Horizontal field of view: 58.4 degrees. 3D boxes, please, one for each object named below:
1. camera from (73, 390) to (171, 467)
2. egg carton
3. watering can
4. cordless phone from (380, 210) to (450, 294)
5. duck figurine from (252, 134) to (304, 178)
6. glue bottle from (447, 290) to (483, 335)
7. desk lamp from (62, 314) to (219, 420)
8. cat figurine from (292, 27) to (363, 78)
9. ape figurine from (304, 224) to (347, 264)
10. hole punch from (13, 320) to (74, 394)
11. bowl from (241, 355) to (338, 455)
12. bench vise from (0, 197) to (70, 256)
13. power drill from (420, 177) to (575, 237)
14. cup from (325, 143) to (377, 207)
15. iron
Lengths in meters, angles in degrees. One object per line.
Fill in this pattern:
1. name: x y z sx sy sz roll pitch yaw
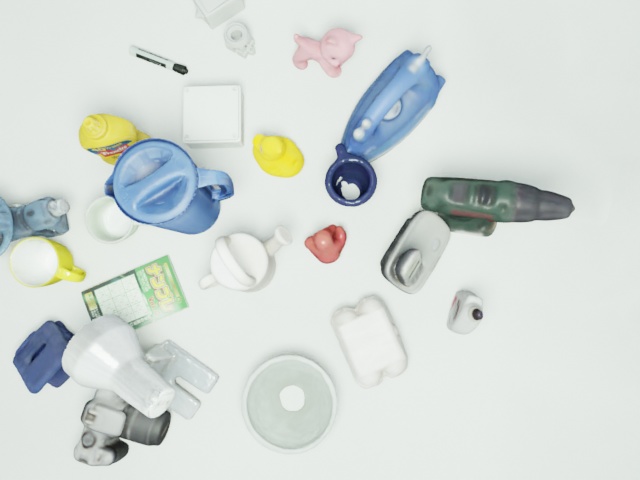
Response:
1. camera: -0.343 0.331 1.003 0.136 0.101 0.143 16 85 4
2. egg carton: 0.090 0.181 1.020 0.107 0.069 0.150 -24 84 -1
3. watering can: -0.131 0.032 0.980 0.101 0.194 0.173 37 87 6
4. cordless phone: 0.169 0.016 0.977 0.094 0.185 0.148 28 86 5
5. duck figurine: -0.080 -0.161 1.053 0.104 0.086 0.077 30 86 5
6. glue bottle: 0.252 0.123 0.969 0.037 0.173 0.078 13 85 4
7. desk lamp: -0.294 0.219 0.956 0.203 0.213 0.118 33 86 5
8. cat figurine: 0.011 -0.356 1.054 0.127 0.118 0.067 13 85 3
9. ape figurine: 0.009 0.004 1.030 0.077 0.092 0.076 1 84 2
10. hole punch: -0.492 0.208 1.026 0.101 0.091 0.109 40 87 6
11. bowl: -0.051 0.285 1.011 0.167 0.075 0.167 0 84 2
12. bench vise: -0.557 -0.045 0.989 0.207 0.220 0.121 -34 84 -2
13. power drill: 0.280 -0.057 0.969 0.229 0.208 0.076 8 84 3
14. cup: 0.051 -0.111 1.039 0.091 0.095 0.118 -19 84 0
15. iron: 0.116 -0.234 1.026 0.118 0.141 0.258 39 87 6
